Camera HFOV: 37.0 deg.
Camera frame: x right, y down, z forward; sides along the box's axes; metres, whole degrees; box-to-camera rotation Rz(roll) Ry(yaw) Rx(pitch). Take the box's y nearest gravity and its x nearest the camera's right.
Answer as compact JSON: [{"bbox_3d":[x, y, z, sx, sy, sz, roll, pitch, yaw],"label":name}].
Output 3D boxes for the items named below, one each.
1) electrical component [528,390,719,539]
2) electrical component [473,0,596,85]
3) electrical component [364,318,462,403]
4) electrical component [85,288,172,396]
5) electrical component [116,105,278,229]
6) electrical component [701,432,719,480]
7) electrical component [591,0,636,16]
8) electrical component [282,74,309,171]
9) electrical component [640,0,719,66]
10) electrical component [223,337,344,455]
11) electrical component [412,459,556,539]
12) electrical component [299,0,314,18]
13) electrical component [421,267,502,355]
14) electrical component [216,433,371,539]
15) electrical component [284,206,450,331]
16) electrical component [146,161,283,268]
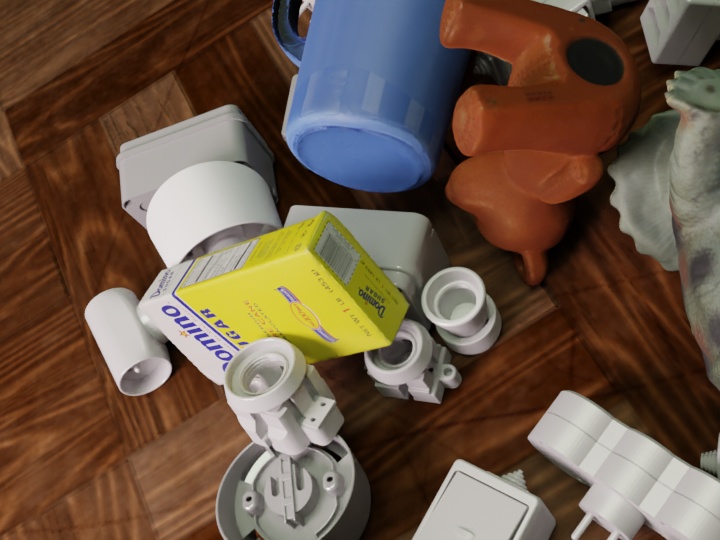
[{"bbox_3d":[0.158,0.138,0.649,0.138,0.052,0.073,32,78,33],"label":"electrical component"},{"bbox_3d":[0.132,-0.175,0.828,0.096,0.061,0.061,-36,55,0],"label":"electrical component"},{"bbox_3d":[0.031,0.062,0.741,0.066,0.055,0.048,5,65,24],"label":"electrical component"},{"bbox_3d":[-0.167,0.045,0.839,0.079,0.043,0.077,-36,56,1],"label":"electrical component"},{"bbox_3d":[-0.131,-0.078,0.872,0.113,0.078,0.057,-18,60,12],"label":"electrical component"},{"bbox_3d":[0.243,0.116,0.632,0.081,0.043,0.043,2,64,23],"label":"electrical component"},{"bbox_3d":[0.201,-0.240,0.838,0.057,0.058,0.078,-12,58,19],"label":"electrical component"},{"bbox_3d":[-0.020,-0.123,0.861,0.096,0.061,0.061,-2,62,21],"label":"electrical component"},{"bbox_3d":[0.257,-0.187,0.787,0.077,0.065,0.047,1,59,-10],"label":"electrical component"},{"bbox_3d":[-0.056,0.082,0.717,0.078,0.057,0.058,11,54,36],"label":"electrical component"},{"bbox_3d":[0.075,0.163,0.664,0.062,0.061,0.096,23,73,31],"label":"electrical component"},{"bbox_3d":[-0.028,-0.246,0.941,0.083,0.047,0.075,27,75,32],"label":"electrical component"},{"bbox_3d":[0.071,0.030,0.743,0.045,0.055,0.045,-10,60,17],"label":"electrical component"},{"bbox_3d":[-0.043,0.151,0.717,0.099,0.064,0.099,-10,59,17],"label":"electrical component"},{"bbox_3d":[0.000,0.000,0.775,0.113,0.078,0.057,5,62,24],"label":"electrical component"},{"bbox_3d":[-0.108,-0.028,0.823,0.099,0.099,0.064,-30,62,4],"label":"electrical component"}]
